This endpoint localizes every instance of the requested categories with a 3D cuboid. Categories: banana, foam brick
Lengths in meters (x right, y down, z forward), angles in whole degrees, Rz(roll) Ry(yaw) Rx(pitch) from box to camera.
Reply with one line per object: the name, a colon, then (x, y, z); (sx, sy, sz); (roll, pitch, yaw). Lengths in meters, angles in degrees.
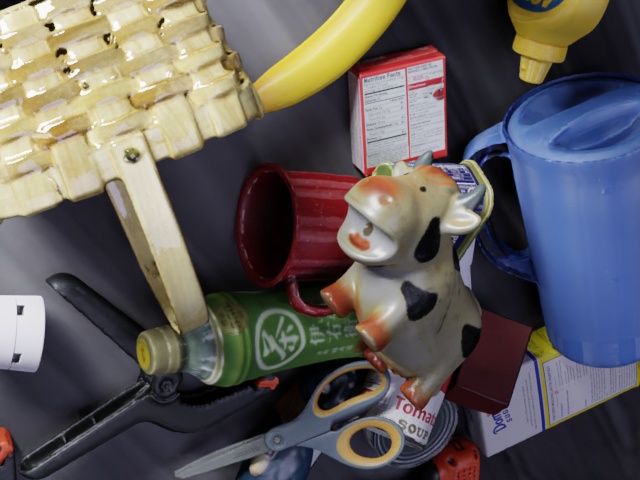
banana: (0.021, -0.165, 0.772); (0.069, 0.037, 0.198); (25, 107, -41)
foam brick: (0.147, 0.108, 0.939); (0.051, 0.053, 0.078); (22, 71, 0)

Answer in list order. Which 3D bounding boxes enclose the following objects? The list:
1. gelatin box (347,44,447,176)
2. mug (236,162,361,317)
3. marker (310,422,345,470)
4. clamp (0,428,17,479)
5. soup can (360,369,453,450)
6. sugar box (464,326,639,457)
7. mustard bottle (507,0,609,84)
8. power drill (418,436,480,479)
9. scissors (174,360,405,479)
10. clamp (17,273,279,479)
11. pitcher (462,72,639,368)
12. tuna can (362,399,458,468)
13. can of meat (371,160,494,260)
gelatin box: (0.060, -0.101, 0.832); (0.073, 0.030, 0.089); (-15, 121, -17)
mug: (-0.005, 0.001, 0.807); (0.081, 0.117, 0.093); (2, 159, -32)
marker: (-0.014, 0.198, 0.957); (0.020, 0.020, 0.121); (29, 101, -34)
clamp: (-0.284, 0.226, 0.828); (0.171, 0.039, 0.120); (-45, 126, 1)
soup can: (0.075, 0.118, 0.908); (0.068, 0.069, 0.102); (31, 76, -34)
sugar box: (0.220, 0.129, 1.019); (0.176, 0.048, 0.093); (-20, 122, -11)
mustard bottle: (0.183, -0.210, 0.793); (0.058, 0.096, 0.192); (1, 115, -27)
power drill: (0.069, 0.287, 1.022); (0.187, 0.057, 0.184); (-13, 117, -23)
scissors: (-0.017, 0.174, 0.873); (0.202, 0.016, 0.096); (-37, 88, 12)
clamp: (-0.130, 0.099, 0.839); (0.209, 0.036, 0.164); (-3, 110, -28)
pitcher: (0.225, -0.009, 0.910); (0.144, 0.149, 0.243); (-35, 130, -25)
tuna can: (0.081, 0.164, 0.976); (0.086, 0.034, 0.086); (-11, 119, -21)
can of meat: (0.075, -0.016, 0.849); (0.083, 0.057, 0.102); (-1, 138, -29)
